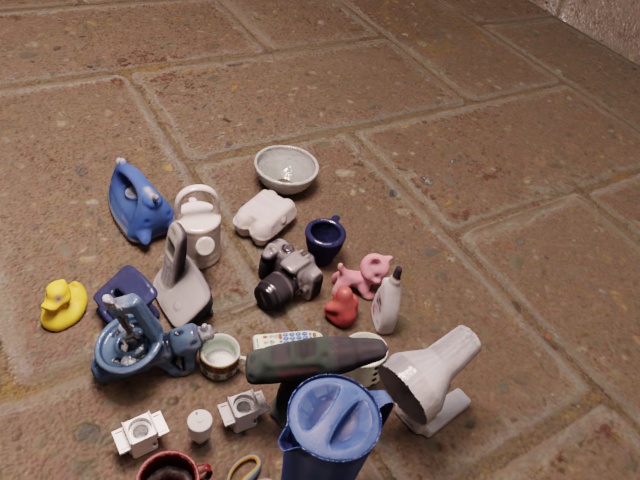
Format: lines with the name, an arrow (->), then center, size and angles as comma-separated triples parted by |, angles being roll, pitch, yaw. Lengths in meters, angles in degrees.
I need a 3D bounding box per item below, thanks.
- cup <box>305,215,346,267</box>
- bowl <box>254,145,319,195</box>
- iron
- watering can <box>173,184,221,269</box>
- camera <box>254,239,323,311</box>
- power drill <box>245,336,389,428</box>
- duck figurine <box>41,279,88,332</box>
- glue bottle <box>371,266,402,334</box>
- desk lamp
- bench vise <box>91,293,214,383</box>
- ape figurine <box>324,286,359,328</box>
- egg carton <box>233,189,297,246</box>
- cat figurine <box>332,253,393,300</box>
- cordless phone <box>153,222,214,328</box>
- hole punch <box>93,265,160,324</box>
cup -> 0.012, 0.005, 1.301 | 0.091, 0.095, 0.118 | 21, 44, 10
bowl -> -0.088, -0.169, 1.472 | 0.167, 0.075, 0.167 | 6, 44, -6
iron -> -0.418, -0.109, 1.293 | 0.119, 0.141, 0.257 | -26, 55, -32
watering can -> -0.255, -0.033, 1.210 | 0.101, 0.194, 0.172 | -27, 55, -33
camera -> -0.082, 0.074, 1.205 | 0.143, 0.101, 0.137 | 35, 48, 23
power drill -> -0.014, 0.237, 0.975 | 0.230, 0.208, 0.075 | 0, 45, -12
duck figurine -> -0.492, 0.111, 1.091 | 0.077, 0.086, 0.105 | 18, 44, 7
glue bottle -> 0.141, 0.113, 1.161 | 0.037, 0.173, 0.078 | -2, 45, -14
desk lamp -> 0.193, 0.249, 1.002 | 0.204, 0.213, 0.117 | -25, 54, -32
bench vise -> -0.296, 0.152, 0.993 | 0.208, 0.220, 0.121 | -21, 52, -30
ape figurine -> 0.048, 0.130, 1.182 | 0.078, 0.092, 0.076 | -4, 46, -15
egg carton -> -0.127, -0.054, 1.350 | 0.107, 0.069, 0.150 | 28, 46, 16
cat figurine -> 0.094, 0.068, 1.236 | 0.128, 0.118, 0.067 | 2, 44, -10
cordless phone -> -0.266, 0.068, 1.111 | 0.094, 0.185, 0.147 | -22, 53, -30
hole punch -> -0.373, 0.119, 1.104 | 0.108, 0.091, 0.101 | 37, 49, 24
